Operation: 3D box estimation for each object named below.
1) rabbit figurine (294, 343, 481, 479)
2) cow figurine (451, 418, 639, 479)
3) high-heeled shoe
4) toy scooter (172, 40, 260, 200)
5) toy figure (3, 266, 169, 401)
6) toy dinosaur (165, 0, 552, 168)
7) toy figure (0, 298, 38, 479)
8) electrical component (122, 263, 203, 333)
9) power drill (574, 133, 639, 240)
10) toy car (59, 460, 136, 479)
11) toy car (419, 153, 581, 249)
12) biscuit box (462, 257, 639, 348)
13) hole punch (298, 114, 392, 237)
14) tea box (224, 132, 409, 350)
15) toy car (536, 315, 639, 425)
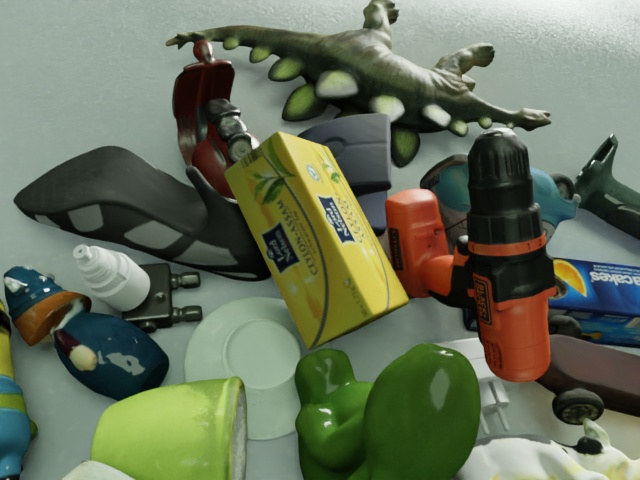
[{"bbox_3d":[0.039,0.132,0.353,0.121,0.170,0.159,21,56,-4],"label":"rabbit figurine"},{"bbox_3d":[0.175,0.181,0.407,0.167,0.068,0.098,-5,14,-10],"label":"cow figurine"},{"bbox_3d":[-0.164,-0.012,0.517,0.249,0.145,0.086,0,50,25],"label":"high-heeled shoe"},{"bbox_3d":[-0.104,-0.117,0.547,0.075,0.135,0.184,-17,59,-24],"label":"toy scooter"},{"bbox_3d":[-0.194,0.073,0.428,0.155,0.064,0.058,29,67,11],"label":"toy figure"},{"bbox_3d":[0.049,-0.206,0.669,0.472,0.105,0.198,20,55,10],"label":"toy dinosaur"},{"bbox_3d":[-0.253,0.108,0.378,0.089,0.082,0.180,-26,60,-23],"label":"toy figure"},{"bbox_3d":[-0.153,0.052,0.478,0.094,0.021,0.063,-2,54,-13],"label":"electrical component"},{"bbox_3d":[0.397,-0.030,0.622,0.207,0.086,0.232,43,59,11],"label":"power drill"},{"bbox_3d":[-0.085,0.214,0.315,0.202,0.073,0.056,38,10,0],"label":"toy car"},{"bbox_3d":[0.185,-0.023,0.563,0.162,0.109,0.103,15,73,-14],"label":"toy car"},{"bbox_3d":[0.244,0.058,0.527,0.203,0.059,0.063,6,52,-7],"label":"biscuit box"},{"bbox_3d":[0.022,-0.073,0.570,0.116,0.092,0.142,5,56,-2],"label":"hole punch"},{"bbox_3d":[-0.001,-0.001,0.468,0.169,0.068,0.098,63,23,10],"label":"tea box"},{"bbox_3d":[0.278,0.131,0.478,0.202,0.053,0.089,16,42,-11],"label":"toy car"}]
